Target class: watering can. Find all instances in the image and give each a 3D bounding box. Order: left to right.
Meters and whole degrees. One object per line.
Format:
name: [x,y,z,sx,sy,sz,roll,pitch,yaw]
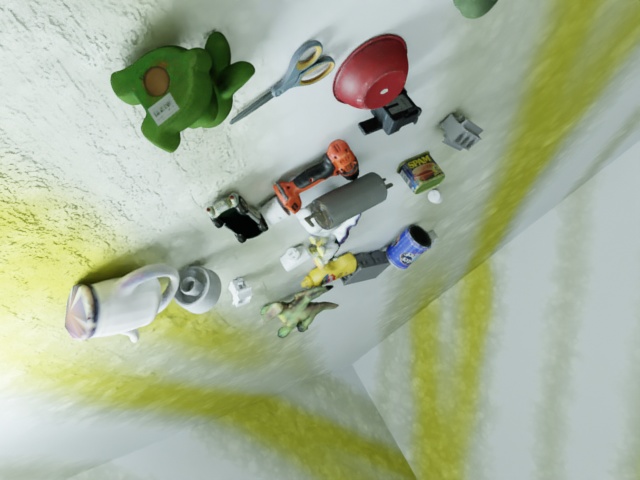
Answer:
watering can: [-0.434,0.160,1.111,0.225,0.105,0.341,-8,-31,-43]

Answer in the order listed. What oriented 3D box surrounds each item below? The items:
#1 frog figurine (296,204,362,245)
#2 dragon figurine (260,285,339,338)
frog figurine: [0.004,-0.062,1.241,0.159,0.125,0.135,11,-29,-31]
dragon figurine: [-0.038,0.215,1.692,0.413,0.123,0.238,-12,-20,-40]
